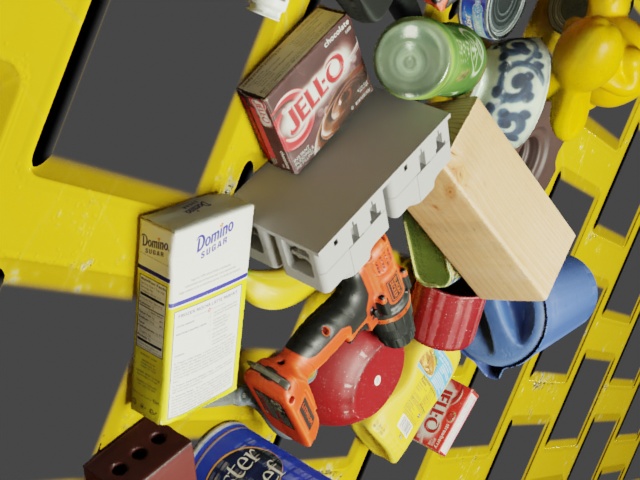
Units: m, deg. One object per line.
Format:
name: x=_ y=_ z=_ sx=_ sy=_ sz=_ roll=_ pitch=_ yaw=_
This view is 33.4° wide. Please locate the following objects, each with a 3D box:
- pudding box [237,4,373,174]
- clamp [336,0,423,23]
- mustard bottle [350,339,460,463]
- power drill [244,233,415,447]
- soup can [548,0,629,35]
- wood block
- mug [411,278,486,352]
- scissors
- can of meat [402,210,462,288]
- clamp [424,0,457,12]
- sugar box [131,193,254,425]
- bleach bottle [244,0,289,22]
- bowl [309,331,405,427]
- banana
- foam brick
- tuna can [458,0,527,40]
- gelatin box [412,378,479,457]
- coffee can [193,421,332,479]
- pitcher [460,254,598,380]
pudding box: x=-0.011 y=-0.125 z=0.887 sx=0.113 sy=0.039 sz=0.090 roll=-51 pitch=145 yaw=-22
clamp: x=0.055 y=-0.226 z=0.881 sx=0.209 sy=0.036 sz=0.165 roll=-54 pitch=152 yaw=-50
mustard bottle: x=0.113 y=0.160 z=1.248 sx=0.191 sy=0.058 sz=0.096 roll=-53 pitch=137 yaw=-19
power drill: x=0.018 y=0.098 z=1.002 sx=0.187 sy=0.057 sz=0.184 roll=-52 pitch=145 yaw=-21
soup can: x=0.315 y=-0.259 z=1.251 sx=0.102 sy=0.069 sz=0.068 roll=11 pitch=102 yaw=-57
wood block: x=0.159 y=-0.036 z=1.072 sx=0.206 sy=0.090 sz=0.090 roll=47 pitch=60 yaw=-31
mug: x=0.145 y=0.066 z=1.216 sx=0.117 sy=0.093 sz=0.081 roll=-74 pitch=176 yaw=-59
scissors: x=-0.065 y=0.162 z=0.998 sx=0.201 sy=0.016 sz=0.096 roll=-22 pitch=101 yaw=-49
can of meat: x=0.139 y=-0.007 z=1.154 sx=0.083 sy=0.058 sz=0.102 roll=-26 pitch=108 yaw=-41
clamp: x=0.132 y=-0.279 z=0.896 sx=0.120 sy=0.039 sz=0.171 roll=28 pitch=100 yaw=-41
sugar box: x=-0.105 y=0.055 z=0.867 sx=0.093 sy=0.048 sz=0.176 roll=-22 pitch=125 yaw=-49
bleach bottle: x=0.006 y=-0.283 z=0.783 sx=0.102 sy=0.068 sz=0.251 roll=5 pitch=109 yaw=-56
bowl: x=0.042 y=0.137 z=1.132 sx=0.161 sy=0.055 sz=0.162 roll=-34 pitch=137 yaw=-40
banana: x=-0.011 y=0.018 z=0.987 sx=0.197 sy=0.037 sz=0.070 roll=-28 pitch=135 yaw=-44
foam brick: x=-0.149 y=0.195 z=0.891 sx=0.078 sy=0.053 sz=0.051 roll=-37 pitch=139 yaw=-39
tuna can: x=0.178 y=-0.248 z=1.087 sx=0.086 sy=0.034 sz=0.086 roll=-34 pitch=137 yaw=-40
gelatin box: x=0.141 y=0.209 z=1.311 sx=0.089 sy=0.073 sz=0.030 roll=-59 pitch=147 yaw=-9
coffee can: x=-0.049 y=0.245 z=0.988 sx=0.102 sy=0.140 sz=0.103 roll=-35 pitch=137 yaw=-40
pitcher: x=0.269 y=0.069 z=1.362 sx=0.149 sy=0.145 sz=0.242 roll=-43 pitch=163 yaw=28
